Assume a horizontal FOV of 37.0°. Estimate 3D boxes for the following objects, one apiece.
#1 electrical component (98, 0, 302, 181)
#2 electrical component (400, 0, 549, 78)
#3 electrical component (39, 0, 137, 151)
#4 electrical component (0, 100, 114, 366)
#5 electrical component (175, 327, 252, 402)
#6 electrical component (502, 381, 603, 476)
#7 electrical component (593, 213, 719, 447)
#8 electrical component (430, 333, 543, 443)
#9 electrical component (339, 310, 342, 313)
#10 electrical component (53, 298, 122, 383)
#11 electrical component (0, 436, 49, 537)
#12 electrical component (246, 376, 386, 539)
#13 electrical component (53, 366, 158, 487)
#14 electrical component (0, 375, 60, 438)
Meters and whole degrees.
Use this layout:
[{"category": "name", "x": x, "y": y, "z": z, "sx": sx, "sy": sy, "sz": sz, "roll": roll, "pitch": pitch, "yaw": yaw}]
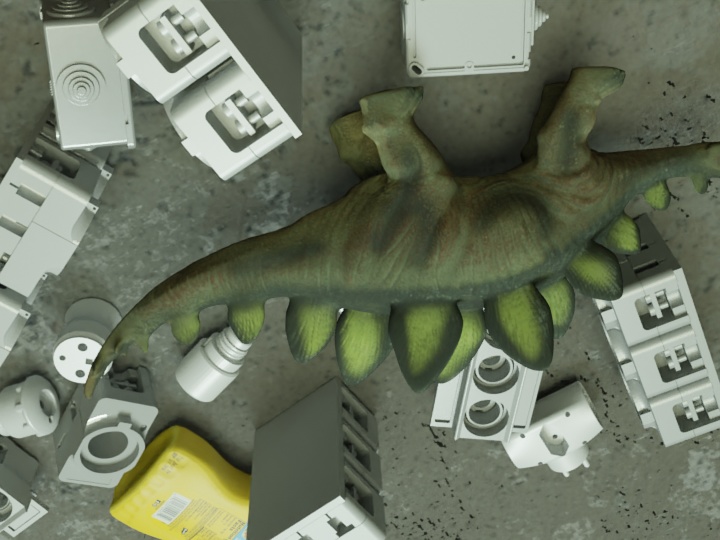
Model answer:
[{"category": "electrical component", "x": -0.090, "y": -0.140, "z": 0.645, "sx": 0.060, "sy": 0.186, "sz": 0.105, "roll": -32, "pitch": 116, "yaw": 14}, {"category": "electrical component", "x": 0.075, "y": -0.167, "z": 0.710, "sx": 0.096, "sy": 0.061, "sz": 0.061, "roll": -4, "pitch": 119, "yaw": -1}, {"category": "electrical component", "x": -0.177, "y": -0.132, "z": 0.696, "sx": 0.048, "sy": 0.099, "sz": 0.099, "roll": -8, "pitch": 120, "yaw": -14}, {"category": "electrical component", "x": -0.243, "y": -0.012, "z": 0.753, "sx": 0.060, "sy": 0.105, "sz": 0.186, "roll": 31, "pitch": 113, "yaw": -18}, {"category": "electrical component", "x": -0.110, "y": 0.068, "z": 0.841, "sx": 0.040, "sy": 0.040, "sz": 0.078, "roll": 38, "pitch": 110, "yaw": -21}, {"category": "electrical component", "x": 0.165, "y": 0.140, "z": 0.893, "sx": 0.077, "sy": 0.043, "sz": 0.079, "roll": -28, "pitch": 116, "yaw": 12}, {"category": "electrical component", "x": 0.222, "y": 0.048, "z": 0.819, "sx": 0.062, "sy": 0.089, "sz": 0.150, "roll": -22, "pitch": 117, "yaw": 9}, {"category": "electrical component", "x": 0.101, "y": 0.066, "z": 0.837, "sx": 0.079, "sy": 0.063, "sz": 0.121, "roll": 5, "pitch": 118, "yaw": -6}, {"category": "electrical component", "x": 0.000, "y": 0.000, "z": 0.795, "sx": 0.047, "sy": 0.065, "sz": 0.076, "roll": -34, "pitch": 115, "yaw": 15}, {"category": "electrical component", "x": -0.207, "y": 0.054, "z": 0.819, "sx": 0.045, "sy": 0.055, "sz": 0.045, "roll": -1, "pitch": 119, "yaw": -2}, {"category": "electrical component", "x": -0.295, "y": 0.174, "z": 0.875, "sx": 0.042, "sy": 0.063, "sz": 0.081, "roll": -36, "pitch": 115, "yaw": 15}, {"category": "electrical component", "x": -0.032, "y": 0.167, "z": 0.836, "sx": 0.089, "sy": 0.150, "sz": 0.061, "roll": -35, "pitch": 114, "yaw": 15}, {"category": "electrical component", "x": -0.202, "y": 0.125, "z": 0.851, "sx": 0.050, "sy": 0.055, "sz": 0.089, "roll": 16, "pitch": 118, "yaw": -32}, {"category": "electrical component", "x": -0.274, "y": 0.113, "z": 0.855, "sx": 0.062, "sy": 0.048, "sz": 0.048, "roll": -16, "pitch": 119, "yaw": 16}]
